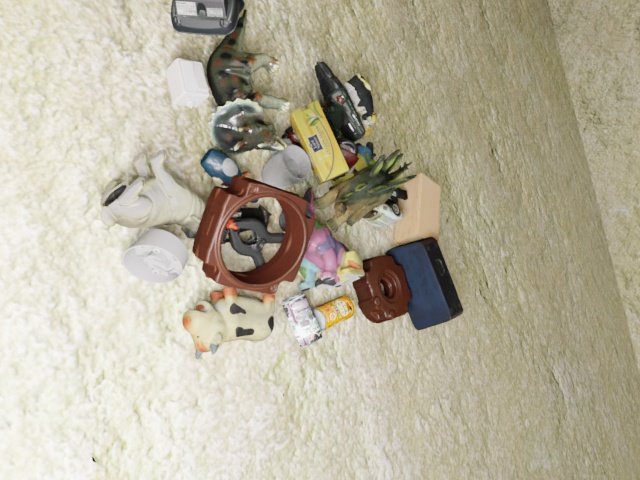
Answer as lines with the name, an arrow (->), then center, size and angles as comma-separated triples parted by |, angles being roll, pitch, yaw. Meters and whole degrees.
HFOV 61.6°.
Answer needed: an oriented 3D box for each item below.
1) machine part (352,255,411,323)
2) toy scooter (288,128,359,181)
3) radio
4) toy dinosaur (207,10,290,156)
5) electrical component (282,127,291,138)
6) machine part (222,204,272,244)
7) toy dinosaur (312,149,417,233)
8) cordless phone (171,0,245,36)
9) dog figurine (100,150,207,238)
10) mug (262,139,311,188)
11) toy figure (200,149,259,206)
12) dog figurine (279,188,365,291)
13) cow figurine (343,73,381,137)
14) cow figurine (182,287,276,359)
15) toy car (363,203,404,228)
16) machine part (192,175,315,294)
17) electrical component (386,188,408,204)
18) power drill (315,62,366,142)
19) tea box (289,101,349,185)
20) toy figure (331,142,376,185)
machine part -> 0.159, 0.121, 1.353 | 0.179, 0.056, 0.179 | 21, 58, -38
toy scooter -> -0.002, -0.195, 1.295 | 0.184, 0.075, 0.135 | 21, 85, -12
radio -> 0.276, 0.112, 1.414 | 0.073, 0.131, 0.229 | -18, 85, -45
toy dinosaur -> -0.184, -0.344, 1.190 | 0.192, 0.131, 0.405 | -7, 71, -46
electrical component -> -0.055, -0.255, 1.335 | 0.094, 0.021, 0.063 | -38, 100, -46
machine part -> -0.158, -0.037, 1.114 | 0.139, 0.039, 0.084 | -20, 120, -53
toy dinosaur -> 0.119, -0.119, 1.228 | 0.105, 0.198, 0.471 | 58, 23, -4
cordless phone -> -0.248, -0.530, 1.217 | 0.184, 0.147, 0.088 | -81, 174, -55
dog figurine -> -0.283, -0.045, 0.975 | 0.172, 0.121, 0.190 | -50, 126, -19
mug -> -0.087, -0.165, 1.203 | 0.081, 0.107, 0.109 | -6, 75, -45
toy figure -> -0.182, -0.129, 1.136 | 0.154, 0.058, 0.064 | 38, 88, -28
dog figurine -> -0.003, -0.004, 1.218 | 0.191, 0.108, 0.219 | -1, 71, -43
cow figurine -> 0.120, -0.376, 1.501 | 0.167, 0.098, 0.068 | 60, 37, -6
cow figurine -> -0.170, 0.156, 1.005 | 0.195, 0.085, 0.127 | 14, 62, -44
toy car -> 0.134, -0.076, 1.401 | 0.201, 0.073, 0.056 | 20, 56, -37
machine part -> -0.122, -0.007, 1.014 | 0.201, 0.087, 0.201 | 16, 97, -37
electrical component -> 0.188, -0.132, 1.496 | 0.119, 0.048, 0.075 | 8, 67, -42
power drill -> 0.022, -0.342, 1.403 | 0.231, 0.086, 0.207 | 56, 30, -16
tea box -> -0.004, -0.216, 1.211 | 0.068, 0.098, 0.169 | -25, 95, -6
toy figure -> 0.091, -0.191, 1.406 | 0.089, 0.082, 0.180 | 52, 43, -12
